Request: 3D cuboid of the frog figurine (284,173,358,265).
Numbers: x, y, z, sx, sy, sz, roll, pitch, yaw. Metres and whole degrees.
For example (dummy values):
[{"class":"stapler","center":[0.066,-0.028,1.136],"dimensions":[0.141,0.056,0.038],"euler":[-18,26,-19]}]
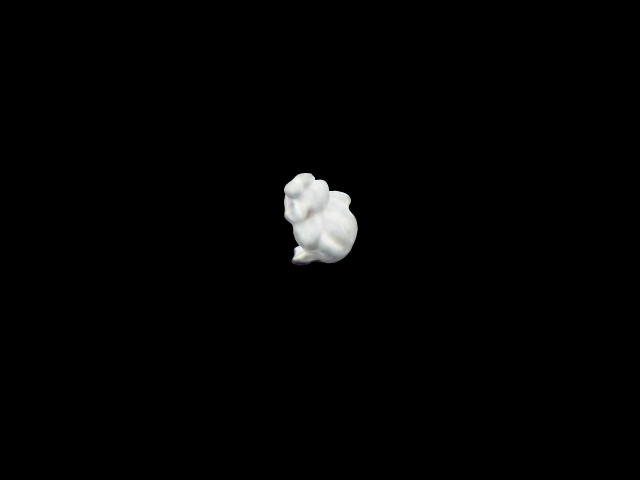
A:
[{"class":"frog figurine","center":[0.003,-0.043,0.850],"dimensions":[0.124,0.155,0.140],"euler":[26,47,28]}]
